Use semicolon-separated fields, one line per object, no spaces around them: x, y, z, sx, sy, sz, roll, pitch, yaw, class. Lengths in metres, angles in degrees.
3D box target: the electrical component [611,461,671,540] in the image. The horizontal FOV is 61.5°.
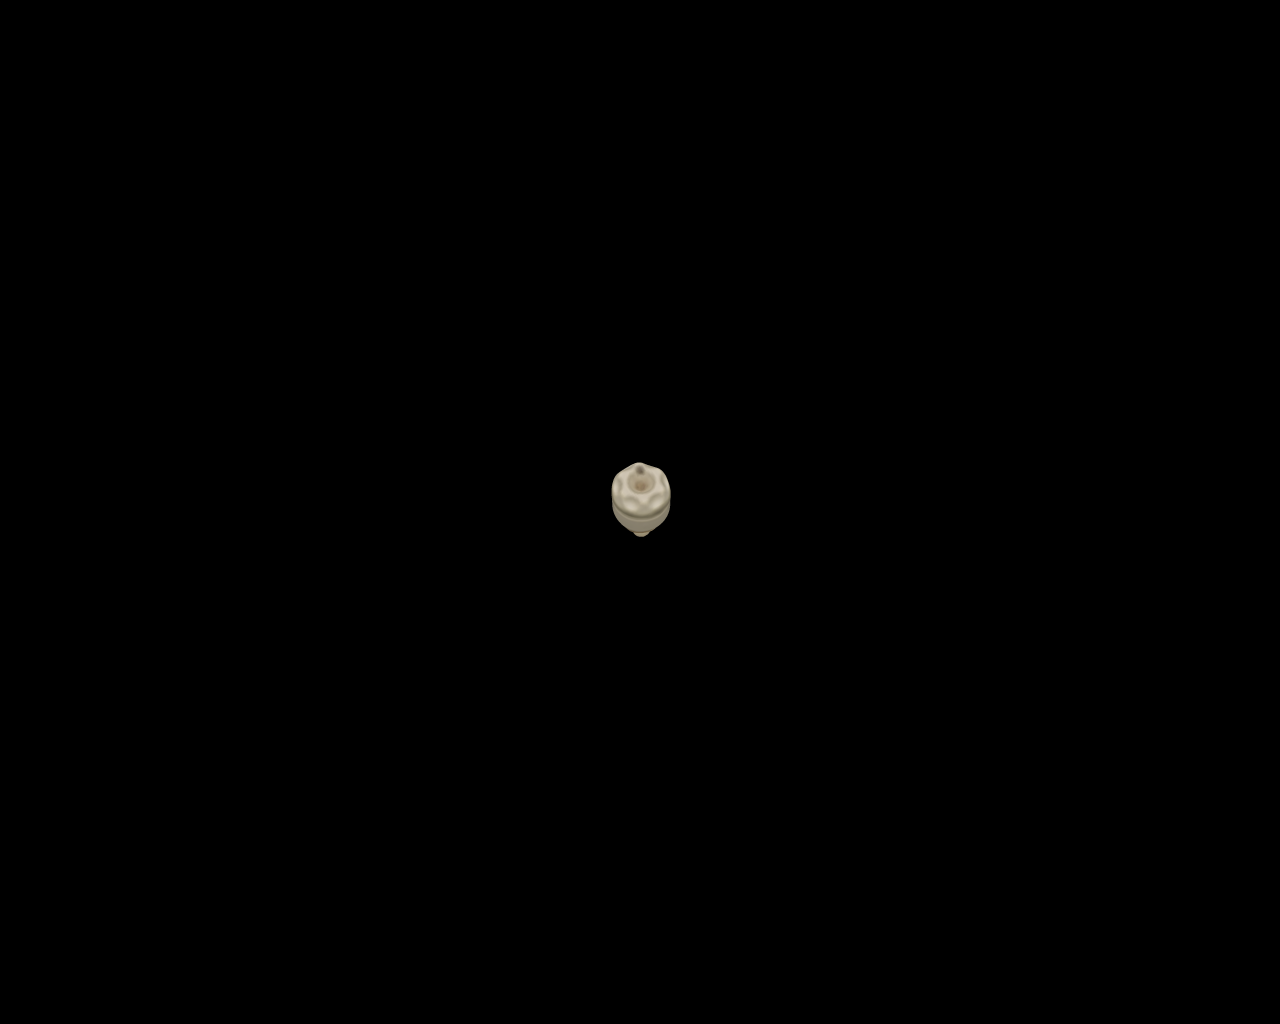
0.001;-0.003;0.650;0.035;0.035;0.061;0;-30;0;electrical component
